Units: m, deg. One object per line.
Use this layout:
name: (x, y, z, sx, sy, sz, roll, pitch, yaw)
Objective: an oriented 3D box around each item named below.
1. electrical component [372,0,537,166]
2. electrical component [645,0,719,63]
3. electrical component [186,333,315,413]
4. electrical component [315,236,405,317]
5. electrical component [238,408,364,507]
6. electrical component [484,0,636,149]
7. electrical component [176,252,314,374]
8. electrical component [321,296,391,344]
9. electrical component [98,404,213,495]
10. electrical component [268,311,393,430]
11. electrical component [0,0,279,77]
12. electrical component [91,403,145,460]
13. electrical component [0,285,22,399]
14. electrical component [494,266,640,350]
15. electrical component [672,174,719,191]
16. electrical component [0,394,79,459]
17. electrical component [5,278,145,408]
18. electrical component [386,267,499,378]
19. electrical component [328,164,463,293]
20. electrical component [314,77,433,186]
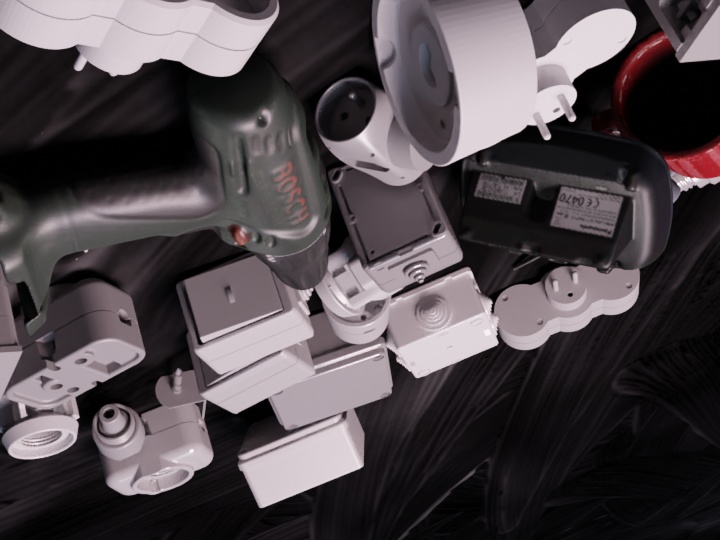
electrical component: (0.056, -0.117, 0.587, 0.060, 0.108, 0.108, -19, 154, -15)
electrical component: (0.240, -0.195, 0.614, 0.089, 0.061, 0.150, -9, 151, -22)
electrical component: (-0.096, 0.068, 0.864, 0.096, 0.061, 0.061, -28, 147, 14)
electrical component: (0.000, 0.000, 0.805, 0.057, 0.058, 0.078, -31, -176, 23)
electrical component: (-0.054, 0.169, 1.034, 0.109, 0.056, 0.108, -23, -173, 4)
electrical component: (0.108, -0.114, 0.659, 0.138, 0.073, 0.052, -36, 149, 28)
electrical component: (-0.080, 0.026, 0.798, 0.096, 0.061, 0.061, -23, 153, 4)
electrical component: (-0.002, 0.029, 0.868, 0.055, 0.055, 0.047, -18, 156, -5)
electrical component: (-0.187, 0.166, 0.985, 0.095, 0.059, 0.053, -22, 153, 2)
electrical component: (-0.032, 0.084, 0.945, 0.109, 0.056, 0.108, -19, 153, -4)
electrical component: (-0.115, -0.120, 0.518, 0.138, 0.052, 0.073, 2, 145, -38)
electrical component: (-0.211, 0.136, 0.931, 0.043, 0.043, 0.062, -16, 151, -9)
electrical component: (-0.327, 0.058, 0.689, 0.186, 0.060, 0.105, -1, 147, -33)
electrical component: (0.189, 0.020, 0.985, 0.138, 0.052, 0.073, -22, 153, 2)
electrical component: (0.274, -0.086, 0.862, 0.078, 0.040, 0.040, -33, 150, 24)
electrical component: (-0.253, 0.111, 0.841, 0.078, 0.057, 0.058, -27, 152, 12)
electrical component: (-0.205, 0.049, 0.757, 0.095, 0.059, 0.054, -28, 152, 14)
electrical component: (0.072, 0.050, 0.962, 0.100, 0.048, 0.099, -23, 153, 5)
electrical component: (0.028, -0.030, 0.733, 0.062, 0.096, 0.061, -25, 155, 9)
electrical component: (0.024, -0.082, 0.666, 0.079, 0.043, 0.077, 14, 172, 33)
